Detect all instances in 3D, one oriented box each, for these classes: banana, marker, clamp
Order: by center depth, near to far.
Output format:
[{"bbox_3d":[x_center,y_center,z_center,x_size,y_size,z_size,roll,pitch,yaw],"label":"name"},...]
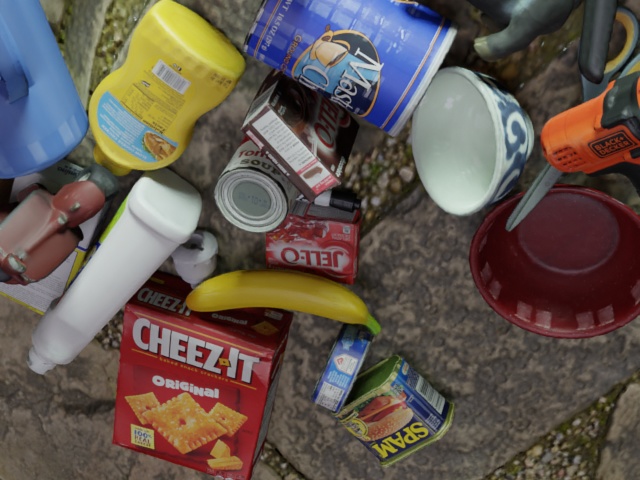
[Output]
[{"bbox_3d":[0.230,-0.235,0.750,0.164,0.036,0.210,-24,108,7],"label":"clamp"},{"bbox_3d":[-0.021,-0.046,0.993,0.121,0.020,0.020,13,128,9],"label":"marker"},{"bbox_3d":[-0.040,0.057,1.027,0.198,0.037,0.070,9,129,12],"label":"banana"}]

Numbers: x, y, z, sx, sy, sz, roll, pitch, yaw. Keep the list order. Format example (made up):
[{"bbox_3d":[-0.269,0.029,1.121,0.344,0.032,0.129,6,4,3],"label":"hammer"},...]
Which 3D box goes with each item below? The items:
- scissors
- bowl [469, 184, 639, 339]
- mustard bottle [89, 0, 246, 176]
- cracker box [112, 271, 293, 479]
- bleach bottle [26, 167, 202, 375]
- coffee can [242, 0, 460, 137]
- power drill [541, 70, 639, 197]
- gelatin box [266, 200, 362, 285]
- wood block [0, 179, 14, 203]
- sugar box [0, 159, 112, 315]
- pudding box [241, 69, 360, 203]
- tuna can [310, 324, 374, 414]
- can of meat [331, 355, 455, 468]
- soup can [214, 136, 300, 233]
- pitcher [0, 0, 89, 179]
[{"bbox_3d":[0.200,-0.102,0.845,0.202,0.016,0.096,-39,97,16],"label":"scissors"},{"bbox_3d":[0.214,0.008,0.931,0.162,0.055,0.162,9,127,12],"label":"bowl"},{"bbox_3d":[-0.153,-0.118,0.960,0.096,0.058,0.192,36,128,-11],"label":"mustard bottle"},{"bbox_3d":[-0.130,0.152,1.141,0.164,0.072,0.214,17,128,5],"label":"cracker box"},{"bbox_3d":[-0.213,0.045,1.039,0.068,0.102,0.251,36,114,-13],"label":"bleach bottle"},{"bbox_3d":[0.024,-0.160,0.842,0.140,0.102,0.103,29,129,-3],"label":"coffee can"},{"bbox_3d":[0.282,-0.053,0.782,0.187,0.057,0.185,42,148,-20],"label":"power drill"},{"bbox_3d":[-0.007,0.001,1.016,0.089,0.030,0.073,10,128,12],"label":"gelatin box"},{"bbox_3d":[-0.378,-0.020,1.012,0.090,0.206,0.091,18,128,5],"label":"wood block"},{"bbox_3d":[-0.278,-0.003,1.095,0.093,0.048,0.176,27,125,-3],"label":"sugar box"},{"bbox_3d":[-0.014,-0.096,0.896,0.039,0.113,0.090,-35,109,30],"label":"pudding box"},{"bbox_3d":[0.021,0.128,1.064,0.034,0.086,0.086,24,129,3],"label":"tuna can"},{"bbox_3d":[0.073,0.175,1.100,0.084,0.057,0.102,45,126,-13],"label":"can of meat"},{"bbox_3d":[-0.046,-0.061,0.938,0.068,0.102,0.068,9,127,12],"label":"soup can"},{"bbox_3d":[-0.291,-0.174,0.916,0.145,0.149,0.243,-7,126,21],"label":"pitcher"}]
